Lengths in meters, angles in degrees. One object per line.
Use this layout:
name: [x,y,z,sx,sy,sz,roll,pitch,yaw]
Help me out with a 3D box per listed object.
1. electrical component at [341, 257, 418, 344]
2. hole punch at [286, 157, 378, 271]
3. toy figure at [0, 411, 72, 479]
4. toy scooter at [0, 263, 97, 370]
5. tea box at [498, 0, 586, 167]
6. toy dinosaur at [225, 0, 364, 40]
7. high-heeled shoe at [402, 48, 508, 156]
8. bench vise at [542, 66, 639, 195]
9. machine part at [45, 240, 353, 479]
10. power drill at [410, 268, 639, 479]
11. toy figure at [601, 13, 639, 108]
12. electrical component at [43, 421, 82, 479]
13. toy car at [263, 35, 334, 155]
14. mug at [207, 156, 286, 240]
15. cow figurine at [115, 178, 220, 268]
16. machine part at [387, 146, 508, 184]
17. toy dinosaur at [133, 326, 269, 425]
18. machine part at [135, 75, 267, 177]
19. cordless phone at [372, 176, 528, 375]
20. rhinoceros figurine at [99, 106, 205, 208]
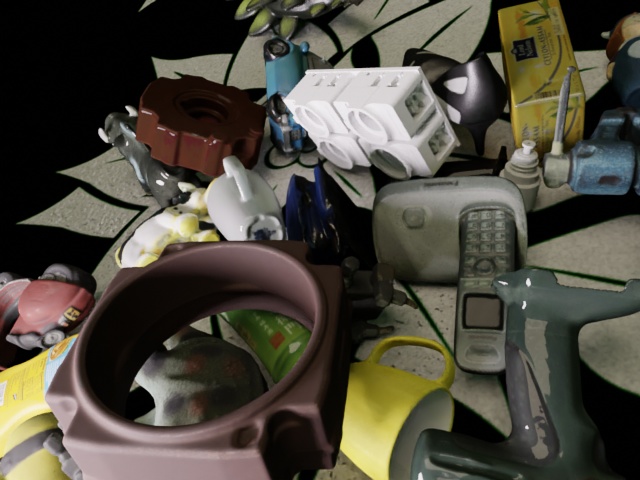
electrical component: [0.041,0.058,0.502,0.078,0.102,0.045,6,54,-22]
hole punch: [-0.001,-0.002,0.561,0.092,0.115,0.142,-23,45,16]
toy figure: [-0.241,0.242,0.500,0.089,0.082,0.180,-43,47,-10]
toy scooter: [-0.368,0.101,0.669,0.184,0.075,0.135,-6,52,24]
tea box: [0.241,-0.174,0.593,0.068,0.098,0.170,-8,51,18]
toy dinosaur: [-0.071,-0.456,0.948,0.198,0.105,0.472,-42,45,-6]
high-heeled shoe: [0.139,-0.201,0.627,0.086,0.145,0.249,-27,50,2]
bench vise: [0.299,-0.034,0.432,0.224,0.128,0.241,12,40,9]
machine part: [-0.080,0.089,0.412,0.202,0.087,0.201,-2,40,12]
power drill: [0.187,0.130,0.372,0.232,0.086,0.207,8,78,15]
toy figure: [0.355,-0.206,0.597,0.064,0.057,0.154,20,55,-9]
electrical component: [-0.209,0.202,0.495,0.021,0.094,0.063,-40,13,1]
toy car: [-0.023,-0.200,0.731,0.103,0.109,0.162,-6,60,-2]
mug: [-0.079,-0.038,0.612,0.081,0.109,0.107,-17,32,-18]
cow figurine: [-0.180,-0.017,0.683,0.098,0.068,0.167,24,66,42]
machine part: [0.139,-0.073,0.602,0.139,0.039,0.084,-7,44,22]
toy dinosaur: [-0.100,0.170,0.469,0.192,0.131,0.405,-16,47,4]
machine part: [-0.155,-0.157,0.716,0.179,0.056,0.179,12,40,-10]
cordless phone: [0.117,0.034,0.503,0.147,0.088,0.184,-1,61,23]
rhinoceros figurine: [-0.243,-0.115,0.755,0.073,0.112,0.190,-42,58,-8]
